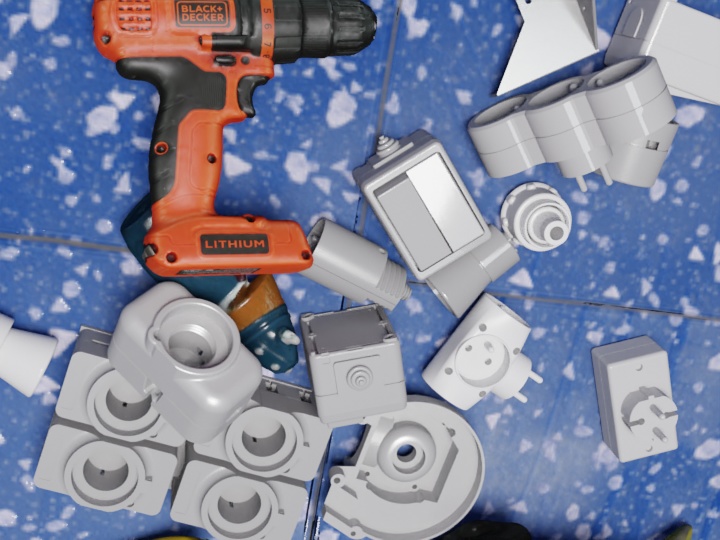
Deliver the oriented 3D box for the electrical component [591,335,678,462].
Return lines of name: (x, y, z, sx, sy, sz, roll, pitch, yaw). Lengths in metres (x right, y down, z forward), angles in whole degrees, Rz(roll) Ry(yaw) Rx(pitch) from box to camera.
electrical component: (0.213, 0.104, 0.806, 0.047, 0.075, 0.083, -13, 108, -5)

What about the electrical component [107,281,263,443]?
electrical component: (-0.113, 0.057, 0.699, 0.095, 0.054, 0.059, 43, 140, 9)

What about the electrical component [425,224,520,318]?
electrical component: (0.082, -0.002, 0.774, 0.065, 0.044, 0.044, -39, 108, -2)

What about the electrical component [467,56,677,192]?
electrical component: (0.146, -0.086, 0.723, 0.138, 0.052, 0.073, -14, 113, 36)

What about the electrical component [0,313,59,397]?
electrical component: (-0.242, 0.056, 0.738, 0.055, 0.045, 0.045, 27, 101, -15)

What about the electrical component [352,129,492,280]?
electrical component: (0.040, -0.050, 0.742, 0.062, 0.061, 0.096, -32, 108, 1)

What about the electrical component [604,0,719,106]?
electrical component: (0.227, -0.146, 0.742, 0.096, 0.061, 0.061, 17, 103, -13)

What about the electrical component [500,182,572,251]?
electrical component: (0.129, -0.034, 0.760, 0.048, 0.062, 0.048, -2, 107, -8)

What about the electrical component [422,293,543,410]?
electrical component: (0.100, 0.070, 0.795, 0.079, 0.044, 0.077, 35, 99, -16)

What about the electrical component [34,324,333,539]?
electrical component: (-0.125, 0.122, 0.768, 0.186, 0.060, 0.105, 17, 103, -13)

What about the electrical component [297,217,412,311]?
electrical component: (0.000, 0.000, 0.760, 0.081, 0.043, 0.043, 27, 101, -15)

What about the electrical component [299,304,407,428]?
electrical component: (-0.004, 0.069, 0.751, 0.062, 0.096, 0.061, -10, 108, -6)

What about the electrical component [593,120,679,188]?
electrical component: (0.190, -0.088, 0.758, 0.055, 0.055, 0.047, 11, 108, -12)
